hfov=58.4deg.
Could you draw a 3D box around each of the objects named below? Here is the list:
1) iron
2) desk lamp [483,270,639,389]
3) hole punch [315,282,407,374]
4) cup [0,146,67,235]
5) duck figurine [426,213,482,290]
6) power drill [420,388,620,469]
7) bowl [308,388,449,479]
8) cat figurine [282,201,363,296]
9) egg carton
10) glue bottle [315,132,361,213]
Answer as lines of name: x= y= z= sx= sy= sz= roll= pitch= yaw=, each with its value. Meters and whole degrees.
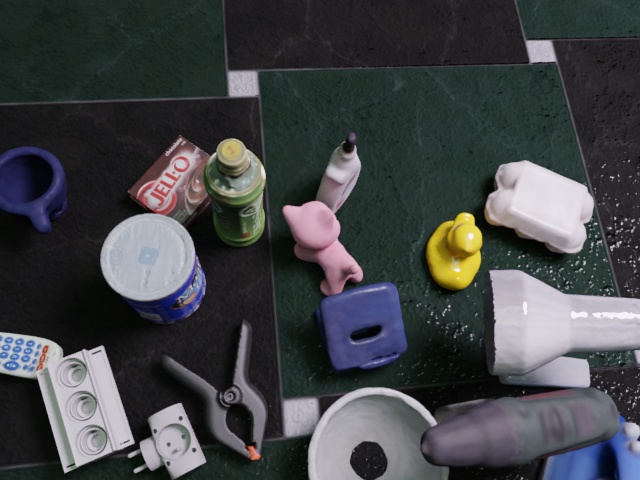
iron: x=0.337 y=0.298 z=0.671 sx=0.118 sy=0.141 sz=0.258 roll=15 pitch=70 yaw=-1
desk lamp: x=0.272 y=0.111 z=0.690 sx=0.203 sy=0.213 sz=0.118 roll=4 pitch=71 yaw=-4
hole punch: x=0.056 y=0.114 z=0.731 sx=0.109 sy=0.091 sz=0.101 roll=-14 pitch=73 yaw=-10
cup: x=-0.361 y=-0.050 z=0.740 sx=0.092 sy=0.095 sz=0.117 roll=-24 pitch=75 yaw=-13
duck figurine: x=0.191 y=0.013 z=0.782 sx=0.077 sy=0.086 sz=0.104 roll=10 pitch=70 yaw=-2
power drill: x=0.201 y=0.217 z=0.649 sx=0.230 sy=0.208 sz=0.075 roll=-9 pitch=72 yaw=-9
bowl: x=0.065 y=0.265 z=0.688 sx=0.167 sy=0.074 sz=0.167 roll=2 pitch=71 yaw=-5
cat figurine: x=0.007 y=0.003 z=0.749 sx=0.067 sy=0.117 sz=0.127 roll=-37 pitch=78 yaw=-16
egg carton: x=0.315 y=-0.047 z=0.825 sx=0.150 sy=0.069 sz=0.107 roll=23 pitch=70 yaw=2
glue bottle: x=0.029 y=-0.093 z=0.755 sx=0.037 sy=0.173 sz=0.078 roll=30 pitch=71 yaw=5
